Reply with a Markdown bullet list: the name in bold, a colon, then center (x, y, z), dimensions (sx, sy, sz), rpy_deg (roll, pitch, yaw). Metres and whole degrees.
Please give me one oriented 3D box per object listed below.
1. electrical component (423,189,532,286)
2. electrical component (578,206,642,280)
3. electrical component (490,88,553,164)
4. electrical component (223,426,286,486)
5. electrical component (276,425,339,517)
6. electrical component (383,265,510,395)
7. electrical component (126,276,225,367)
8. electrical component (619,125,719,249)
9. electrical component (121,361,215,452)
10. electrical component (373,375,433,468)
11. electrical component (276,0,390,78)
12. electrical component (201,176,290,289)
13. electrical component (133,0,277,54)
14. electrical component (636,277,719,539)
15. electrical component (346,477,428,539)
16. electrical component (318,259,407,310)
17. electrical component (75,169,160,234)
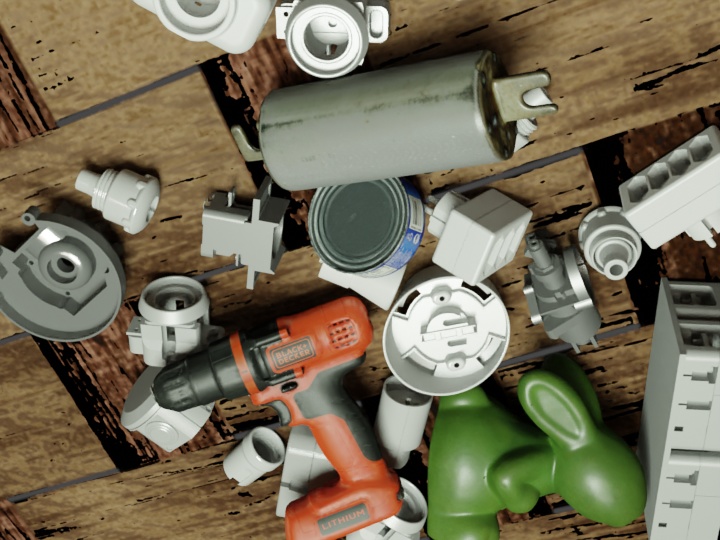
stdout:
- **electrical component**: center (0.078, -0.035, 0.814), dimensions (0.077, 0.066, 0.047), rpy_deg (33, 124, 21)
- **electrical component**: center (0.190, -0.016, 0.807), dimensions (0.048, 0.062, 0.048), rpy_deg (3, 121, 6)
- **electrical component**: center (0.108, -0.109, 0.773), dimensions (0.062, 0.043, 0.043), rpy_deg (-35, 111, 23)
- **electrical component**: center (-0.096, 0.169, 0.971), dimensions (0.040, 0.040, 0.046), rpy_deg (39, 124, -15)
- **electrical component**: center (-0.037, 0.178, 0.959), dimensions (0.059, 0.053, 0.095), rpy_deg (11, 122, 1)
- **electrical component**: center (0.069, 0.046, 0.856), dimensions (0.099, 0.064, 0.099), rpy_deg (2, 110, 4)
- **electrical component**: center (-0.153, 0.042, 0.890), dimensions (0.078, 0.058, 0.057), rpy_deg (5, 125, 4)
- **electrical component**: center (0.248, -0.048, 0.789), dimensions (0.083, 0.047, 0.075), rpy_deg (-35, 112, 25)
- **electrical component**: center (-0.163, 0.111, 0.921), dimensions (0.051, 0.080, 0.080), rpy_deg (41, 118, -21)
- **electrical component**: center (0.034, 0.135, 0.929), dimensions (0.043, 0.043, 0.081), rpy_deg (12, 122, 0)
- **electrical component**: center (-0.021, -0.167, 0.746), dimensions (0.078, 0.057, 0.058), rpy_deg (3, 121, 6)
- **electrical component**: center (-0.092, -0.032, 0.847), dimensions (0.064, 0.042, 0.081), rpy_deg (11, 121, 5)
- **electrical component**: center (-0.107, -0.194, 0.740), dimensions (0.095, 0.059, 0.053), rpy_deg (27, 121, -9)
- **electrical component**: center (0.264, 0.113, 0.850), dimensions (0.060, 0.105, 0.186), rpy_deg (2, 121, 6)
- **electrical component**: center (0.025, 0.224, 0.977), dimensions (0.078, 0.058, 0.057), rpy_deg (30, 123, -11)
- **electrical component**: center (0.000, 0.000, 0.855), dimensions (0.065, 0.044, 0.044), rpy_deg (22, 121, -1)
- **electrical component**: center (-0.191, -0.060, 0.842), dimensions (0.062, 0.048, 0.048), rpy_deg (23, 121, 1)
